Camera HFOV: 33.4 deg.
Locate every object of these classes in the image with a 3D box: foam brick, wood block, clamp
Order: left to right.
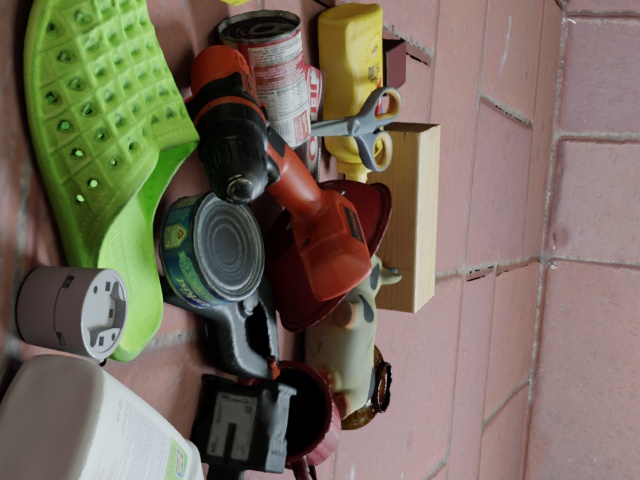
[{"bbox_3d":[-0.077,0.051,0.882,0.164,0.036,0.210,-60,145,-47],"label":"clamp"},{"bbox_3d":[0.062,-0.193,1.189,0.078,0.053,0.051,-46,137,-62],"label":"foam brick"},{"bbox_3d":[0.083,-0.030,1.237,0.090,0.091,0.206,-31,124,-66],"label":"wood block"}]

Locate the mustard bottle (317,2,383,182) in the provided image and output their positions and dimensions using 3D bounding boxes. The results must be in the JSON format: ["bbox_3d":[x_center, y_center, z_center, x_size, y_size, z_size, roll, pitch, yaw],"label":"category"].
[{"bbox_3d":[0.035,-0.145,1.117,0.096,0.058,0.192,-45,138,-58],"label":"mustard bottle"}]

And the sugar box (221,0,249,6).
[{"bbox_3d":[-0.092,-0.219,0.713,0.176,0.048,0.093,-6,74,-68],"label":"sugar box"}]

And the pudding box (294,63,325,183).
[{"bbox_3d":[-0.027,-0.106,0.980,0.090,0.039,0.113,-2,98,-71],"label":"pudding box"}]

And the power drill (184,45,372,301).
[{"bbox_3d":[-0.030,-0.041,0.797,0.187,0.057,0.184,53,14,-35],"label":"power drill"}]

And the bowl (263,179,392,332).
[{"bbox_3d":[-0.006,0.001,0.968,0.055,0.162,0.162,35,51,-19],"label":"bowl"}]

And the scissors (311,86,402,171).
[{"bbox_3d":[0.033,-0.095,1.045,0.201,0.016,0.096,-39,133,-52],"label":"scissors"}]

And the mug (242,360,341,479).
[{"bbox_3d":[-0.023,0.176,0.979,0.081,0.093,0.117,62,8,-65],"label":"mug"}]

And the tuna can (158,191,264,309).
[{"bbox_3d":[-0.079,0.007,0.791,0.086,0.034,0.086,22,62,-52],"label":"tuna can"}]

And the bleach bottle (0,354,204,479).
[{"bbox_3d":[-0.133,0.163,0.718,0.250,0.068,0.102,63,39,-61],"label":"bleach bottle"}]

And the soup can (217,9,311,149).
[{"bbox_3d":[-0.044,-0.130,0.880,0.068,0.069,0.102,-58,148,-52],"label":"soup can"}]
